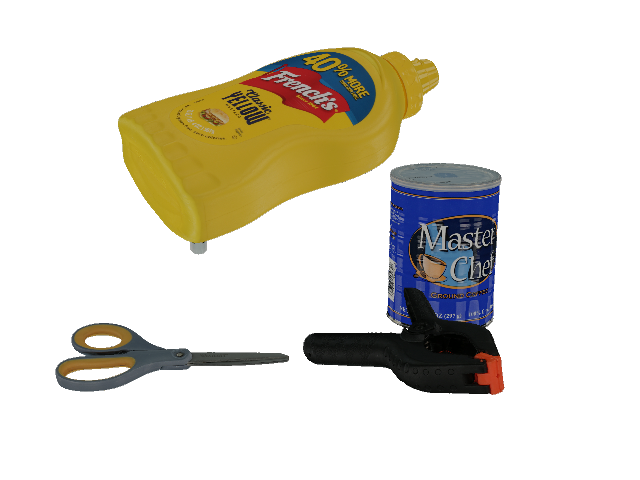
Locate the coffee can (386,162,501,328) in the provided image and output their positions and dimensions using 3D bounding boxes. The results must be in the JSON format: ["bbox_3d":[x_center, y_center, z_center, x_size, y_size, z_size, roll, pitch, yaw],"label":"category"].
[{"bbox_3d":[0.115,0.005,1.006,0.103,0.140,0.103,1,15,0],"label":"coffee can"}]

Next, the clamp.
[{"bbox_3d":[0.067,0.083,0.816,0.120,0.039,0.172,-26,21,-20],"label":"clamp"}]

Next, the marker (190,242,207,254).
[{"bbox_3d":[-0.130,-0.035,1.130,0.020,0.121,0.020,3,43,-3],"label":"marker"}]

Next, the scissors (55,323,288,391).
[{"bbox_3d":[-0.138,0.097,0.963,0.201,0.016,0.096,-8,33,-17],"label":"scissors"}]

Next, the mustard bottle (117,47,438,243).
[{"bbox_3d":[-0.012,-0.068,0.619,0.191,0.058,0.096,-23,44,-23],"label":"mustard bottle"}]
